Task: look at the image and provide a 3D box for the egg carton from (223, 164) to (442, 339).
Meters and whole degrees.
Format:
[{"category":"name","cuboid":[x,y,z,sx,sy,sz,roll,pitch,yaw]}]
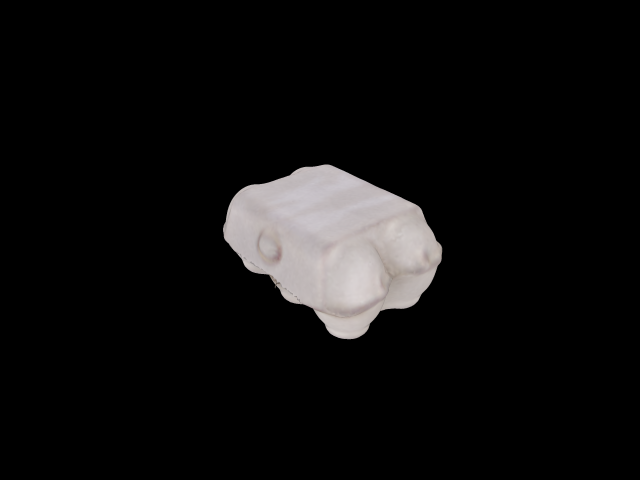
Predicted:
[{"category":"egg carton","cuboid":[0.004,0.001,0.400,0.107,0.069,0.149,-24,38,-34]}]
